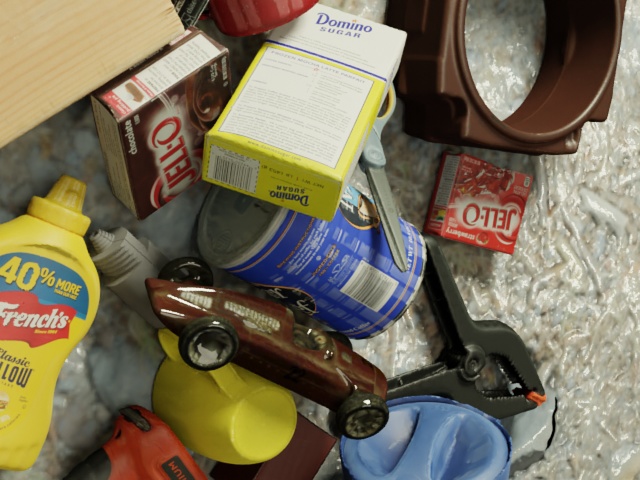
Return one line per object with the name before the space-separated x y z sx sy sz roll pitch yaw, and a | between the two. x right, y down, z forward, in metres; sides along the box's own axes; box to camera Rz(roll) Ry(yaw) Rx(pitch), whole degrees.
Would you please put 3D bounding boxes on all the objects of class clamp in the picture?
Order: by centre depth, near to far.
clamp | 0.123 0.094 0.932 0.209 0.036 0.164 20 89 -32

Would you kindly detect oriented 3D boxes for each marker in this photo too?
marker | -0.103 -0.130 0.716 0.020 0.020 0.121 15 124 -35

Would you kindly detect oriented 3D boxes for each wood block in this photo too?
wood block | -0.199 -0.115 0.646 0.205 0.090 0.091 -38 118 -23

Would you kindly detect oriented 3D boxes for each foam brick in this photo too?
foam brick | -0.036 0.169 0.830 0.051 0.053 0.078 41 76 -32

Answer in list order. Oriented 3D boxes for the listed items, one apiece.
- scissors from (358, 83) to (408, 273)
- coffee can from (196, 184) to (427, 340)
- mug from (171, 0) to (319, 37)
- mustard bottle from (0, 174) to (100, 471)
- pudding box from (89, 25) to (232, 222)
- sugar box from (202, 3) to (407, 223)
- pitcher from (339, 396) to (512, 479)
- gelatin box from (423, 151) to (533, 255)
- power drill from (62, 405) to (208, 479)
scissors | 0.020 -0.070 0.779 0.096 0.016 0.201 18 49 -18
coffee can | -0.005 0.001 0.789 0.140 0.103 0.103 31 81 -34
mug | -0.058 -0.189 0.736 0.117 0.093 0.081 -21 118 4
mustard bottle | -0.198 0.048 0.696 0.096 0.058 0.191 25 84 -31
pudding box | -0.102 -0.077 0.716 0.090 0.039 0.113 -39 153 -23
sugar box | -0.007 -0.095 0.732 0.176 0.093 0.048 -65 172 -46
pitcher | 0.081 0.263 0.867 0.149 0.145 0.243 -3 115 3
gelatin box | 0.138 -0.031 0.923 0.089 0.030 0.073 14 91 -35
power drill | -0.158 0.224 0.754 0.187 0.057 0.184 -40 117 -22
